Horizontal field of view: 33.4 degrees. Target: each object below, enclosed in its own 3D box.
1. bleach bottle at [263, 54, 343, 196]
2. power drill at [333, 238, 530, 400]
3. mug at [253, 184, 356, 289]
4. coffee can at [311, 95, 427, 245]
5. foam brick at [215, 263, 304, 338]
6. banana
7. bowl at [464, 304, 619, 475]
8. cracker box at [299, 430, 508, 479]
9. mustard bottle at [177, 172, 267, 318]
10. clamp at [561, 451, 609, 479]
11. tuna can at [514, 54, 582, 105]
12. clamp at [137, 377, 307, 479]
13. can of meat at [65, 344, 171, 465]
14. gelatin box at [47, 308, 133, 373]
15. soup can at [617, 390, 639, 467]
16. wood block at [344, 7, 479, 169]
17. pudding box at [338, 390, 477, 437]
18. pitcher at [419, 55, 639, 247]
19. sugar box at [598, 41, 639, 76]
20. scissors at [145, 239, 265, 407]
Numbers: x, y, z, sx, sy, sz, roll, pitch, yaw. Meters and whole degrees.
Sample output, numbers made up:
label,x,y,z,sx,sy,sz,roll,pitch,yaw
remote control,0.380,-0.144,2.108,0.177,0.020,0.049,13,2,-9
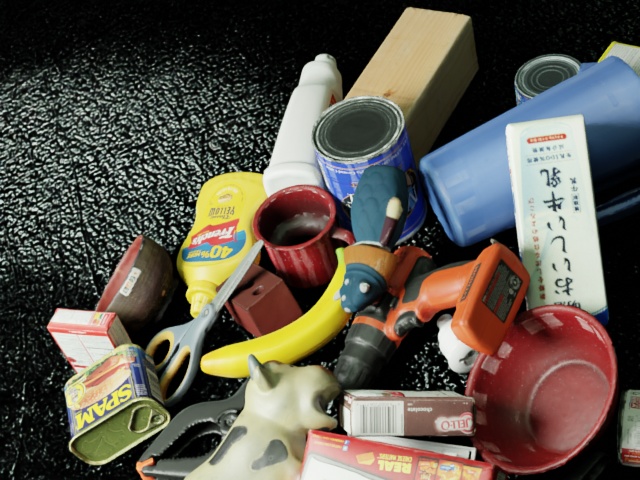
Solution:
label,x,y,z,sx,sy,sz,roll,pitch,yaw
bleach bottle,-0.010,-0.137,1.280,0.068,0.102,0.250,-3,49,14
power drill,0.101,0.076,1.031,0.188,0.057,0.184,-11,44,53
mug,-0.008,0.001,1.168,0.117,0.081,0.093,8,54,24
coffee can,0.056,-0.073,1.174,0.103,0.140,0.103,-10,47,10
foam brick,-0.065,0.066,1.137,0.053,0.051,0.078,-39,31,-17
banana,-0.027,0.090,1.087,0.197,0.037,0.070,-37,60,-20
bowl,0.210,0.141,0.962,0.162,0.055,0.162,-30,44,34
cracker box,0.053,0.275,0.864,0.164,0.072,0.213,6,75,24
mustard bottle,-0.112,0.009,1.214,0.096,0.058,0.191,-3,49,22
clamp,0.190,0.245,0.914,0.171,0.039,0.120,-12,38,9
tuna can,0.275,-0.183,1.271,0.086,0.033,0.086,-10,47,10
clamp,-0.076,0.193,1.051,0.209,0.036,0.165,-29,46,-13
can of meat,-0.211,0.167,1.098,0.102,0.057,0.084,-32,43,8
gelatin box,-0.239,0.112,1.143,0.073,0.089,0.030,3,49,21
soup can,0.312,0.167,0.921,0.102,0.068,0.068,3,50,21
wood block,0.106,-0.178,1.287,0.091,0.090,0.206,15,56,28
pudding box,0.078,0.158,0.974,0.113,0.090,0.039,3,85,-5
pitcher,0.238,-0.080,1.134,0.243,0.145,0.149,-26,13,0
sugar box,0.396,-0.167,1.210,0.176,0.048,0.093,22,59,29
scissors,-0.131,0.079,1.133,0.096,0.016,0.202,22,84,48
